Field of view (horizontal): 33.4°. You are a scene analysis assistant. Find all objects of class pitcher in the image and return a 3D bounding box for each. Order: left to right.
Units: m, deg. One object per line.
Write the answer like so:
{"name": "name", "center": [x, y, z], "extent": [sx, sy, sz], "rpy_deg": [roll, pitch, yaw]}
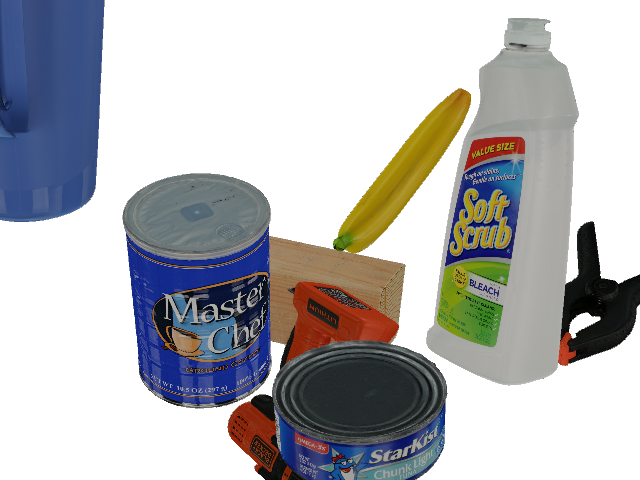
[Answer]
{"name": "pitcher", "center": [-0.223, -0.136, 0.780], "extent": [0.145, 0.243, 0.148], "rpy_deg": [27, 34, 36]}

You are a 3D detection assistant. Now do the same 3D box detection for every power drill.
{"name": "power drill", "center": [0.002, 0.145, 0.963], "extent": [0.057, 0.188, 0.185], "rpy_deg": [11, 14, -46]}

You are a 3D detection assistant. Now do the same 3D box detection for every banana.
{"name": "banana", "center": [0.075, -0.055, 0.983], "extent": [0.037, 0.197, 0.070], "rpy_deg": [39, -15, -4]}

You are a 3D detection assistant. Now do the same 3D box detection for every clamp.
{"name": "clamp", "center": [0.260, 0.046, 1.006], "extent": [0.171, 0.039, 0.120], "rpy_deg": [-36, 42, -27]}

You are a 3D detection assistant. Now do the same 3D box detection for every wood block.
{"name": "wood block", "center": [-0.021, 0.060, 1.179], "extent": [0.206, 0.091, 0.090], "rpy_deg": [12, 23, 18]}

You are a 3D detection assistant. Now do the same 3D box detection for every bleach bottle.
{"name": "bleach bottle", "center": [0.131, -0.030, 0.758], "extent": [0.067, 0.251, 0.103], "rpy_deg": [-9, 20, -33]}

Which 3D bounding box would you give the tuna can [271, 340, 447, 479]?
{"name": "tuna can", "center": [0.019, 0.086, 0.528], "extent": [0.086, 0.034, 0.086], "rpy_deg": [-2, 26, 1]}

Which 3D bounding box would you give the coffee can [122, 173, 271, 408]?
{"name": "coffee can", "center": [-0.087, 0.036, 0.780], "extent": [0.103, 0.140, 0.103], "rpy_deg": [1, 34, -1]}
